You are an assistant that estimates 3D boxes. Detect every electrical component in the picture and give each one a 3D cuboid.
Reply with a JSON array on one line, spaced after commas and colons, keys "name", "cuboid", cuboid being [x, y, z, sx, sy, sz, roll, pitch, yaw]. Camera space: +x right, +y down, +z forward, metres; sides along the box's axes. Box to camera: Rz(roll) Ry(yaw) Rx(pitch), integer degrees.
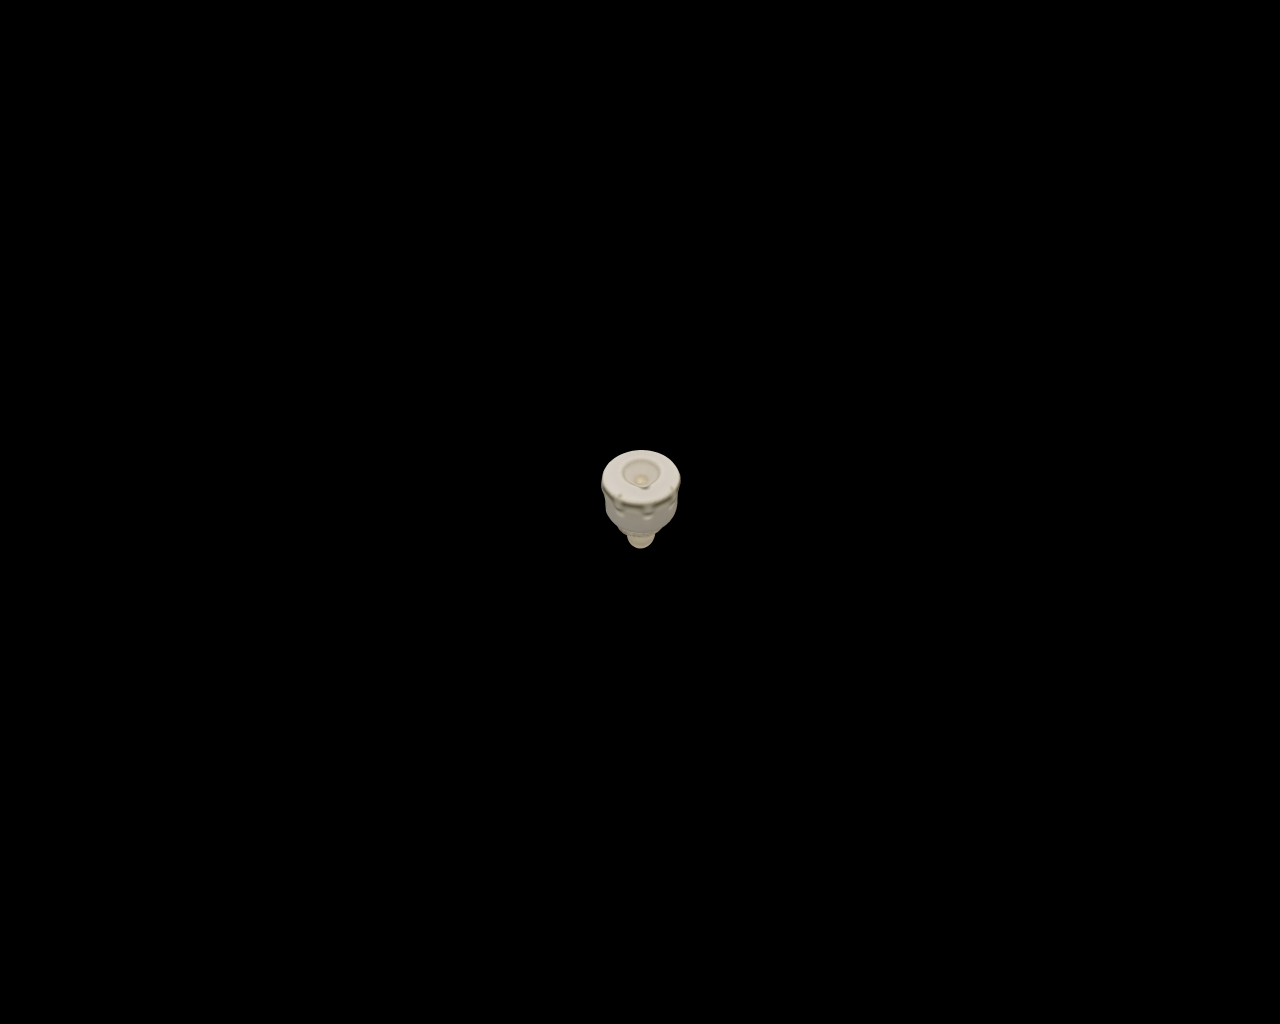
[{"name": "electrical component", "cuboid": [0.001, -0.003, 0.650, 0.048, 0.048, 0.062, 0, -45, 0]}]
